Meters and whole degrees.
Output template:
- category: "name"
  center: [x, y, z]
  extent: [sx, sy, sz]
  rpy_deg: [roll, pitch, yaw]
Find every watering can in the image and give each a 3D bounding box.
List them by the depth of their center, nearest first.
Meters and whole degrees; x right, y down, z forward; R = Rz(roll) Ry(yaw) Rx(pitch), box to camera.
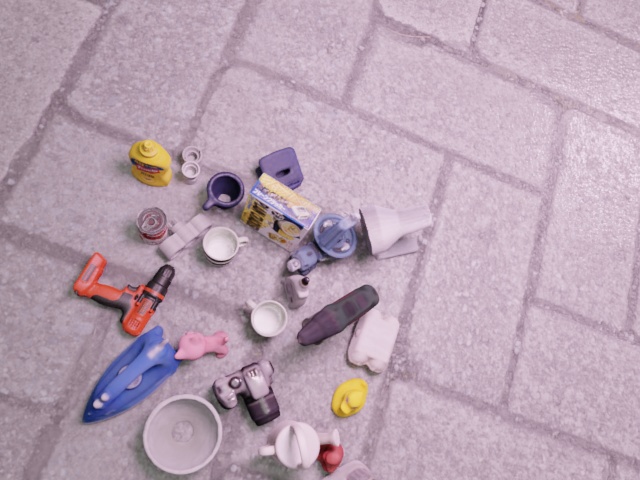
- category: "watering can"
  center: [-0.045, 0.449, 1.263]
  extent: [0.173, 0.194, 0.101]
  rpy_deg: [-29, 83, -20]

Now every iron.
- category: "iron"
  center: [-0.416, 0.302, 1.237]
  extent: [0.118, 0.141, 0.259]
  rpy_deg: [45, 69, 1]

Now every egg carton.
- category: "egg carton"
  center: [0.134, 0.250, 1.432]
  extent: [0.107, 0.069, 0.150]
  rpy_deg: [23, 70, -7]

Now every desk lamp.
- category: "desk lamp"
  center: [0.180, -0.027, 1.444]
  extent: [0.203, 0.213, 0.118]
  rpy_deg: [-12, 78, -17]

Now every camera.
- category: "camera"
  center: [-0.157, 0.358, 1.310]
  extent: [0.143, 0.100, 0.137]
  rpy_deg: [-22, 81, -19]

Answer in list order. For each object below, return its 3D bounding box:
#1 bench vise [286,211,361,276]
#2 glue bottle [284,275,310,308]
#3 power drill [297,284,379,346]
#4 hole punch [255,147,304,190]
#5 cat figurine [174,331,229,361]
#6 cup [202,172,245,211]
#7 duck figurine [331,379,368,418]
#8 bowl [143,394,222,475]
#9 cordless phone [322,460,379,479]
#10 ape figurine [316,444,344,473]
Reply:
- category: "bench vise"
  center: [0.022, 0.012, 1.390]
  extent: [0.121, 0.219, 0.208]
  rpy_deg: [37, 69, -2]
- category: "glue bottle"
  center: [-0.048, 0.113, 1.368]
  extent: [0.037, 0.173, 0.078]
  rpy_deg: [-10, 77, -16]
- category: "power drill"
  center: [0.027, 0.189, 1.347]
  extent: [0.230, 0.208, 0.075]
  rpy_deg: [-32, 84, -20]
- category: "hole punch"
  center: [-0.099, -0.175, 1.480]
  extent: [0.109, 0.091, 0.101]
  rpy_deg: [-25, 82, -19]
- category: "cat figurine"
  center: [-0.269, 0.239, 1.306]
  extent: [0.128, 0.117, 0.067]
  rpy_deg: [-6, 76, -16]
- category: "cup"
  center: [-0.246, -0.103, 1.420]
  extent: [0.091, 0.095, 0.118]
  rpy_deg: [44, 69, 1]
- category: "duck figurine"
  center: [0.080, 0.378, 1.373]
  extent: [0.077, 0.086, 0.105]
  rpy_deg: [45, 69, 1]
- category: "bowl"
  center: [-0.302, 0.428, 1.267]
  extent: [0.168, 0.074, 0.167]
  rpy_deg: [4, 74, -13]
- category: "cordless phone"
  center: [0.070, 0.564, 1.265]
  extent: [0.148, 0.185, 0.094]
  rpy_deg: [-29, 83, -20]
- category: "ape figurine"
  center: [0.024, 0.498, 1.322]
  extent: [0.076, 0.092, 0.078]
  rpy_deg: [0, 75, -14]
